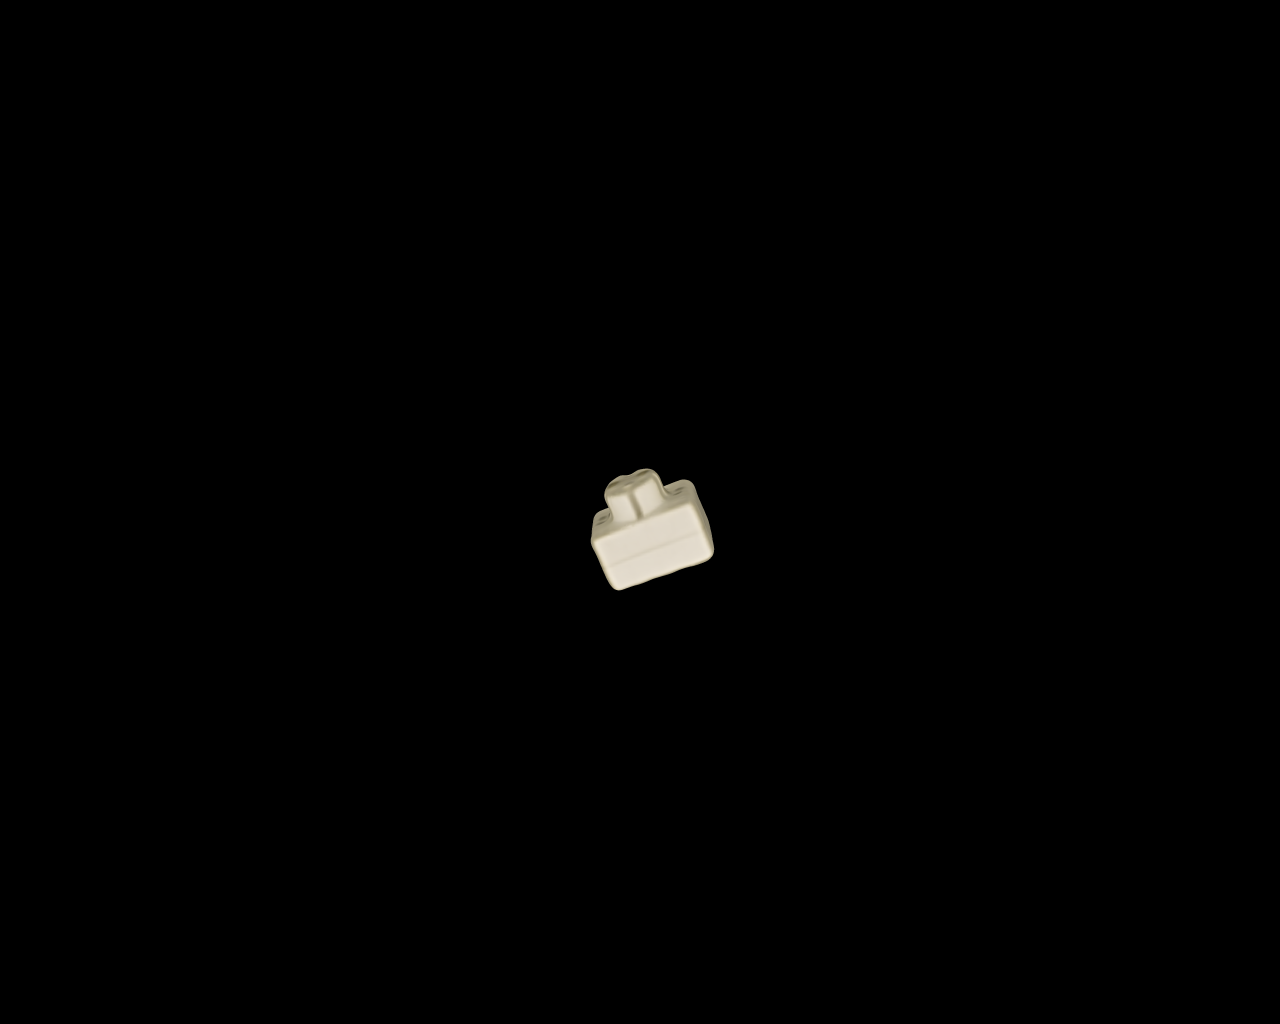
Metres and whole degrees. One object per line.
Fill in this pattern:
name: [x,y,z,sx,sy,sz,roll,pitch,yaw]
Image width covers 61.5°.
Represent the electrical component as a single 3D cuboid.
electrical component: [0.001,-0.003,0.650,0.066,0.076,0.047,-21,18,7]
